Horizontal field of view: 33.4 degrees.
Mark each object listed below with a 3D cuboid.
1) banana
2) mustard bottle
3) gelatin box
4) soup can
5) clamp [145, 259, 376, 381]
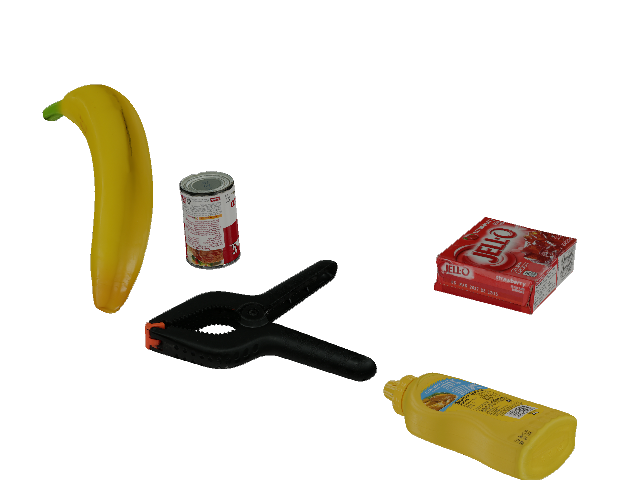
[{"bbox_3d":[-0.136,-0.043,0.689,0.037,0.070,0.198,16,35,-36],"label":"banana"},{"bbox_3d":[0.138,0.168,1.017,0.192,0.058,0.096,15,22,41],"label":"mustard bottle"},{"bbox_3d":[0.132,0.016,0.760,0.073,0.030,0.089,15,27,28],"label":"gelatin box"},{"bbox_3d":[-0.135,-0.025,1.304,0.068,0.102,0.068,-2,27,1],"label":"soup can"},{"bbox_3d":[-0.056,0.086,1.001,0.209,0.036,0.165,-9,37,-18],"label":"clamp"}]
